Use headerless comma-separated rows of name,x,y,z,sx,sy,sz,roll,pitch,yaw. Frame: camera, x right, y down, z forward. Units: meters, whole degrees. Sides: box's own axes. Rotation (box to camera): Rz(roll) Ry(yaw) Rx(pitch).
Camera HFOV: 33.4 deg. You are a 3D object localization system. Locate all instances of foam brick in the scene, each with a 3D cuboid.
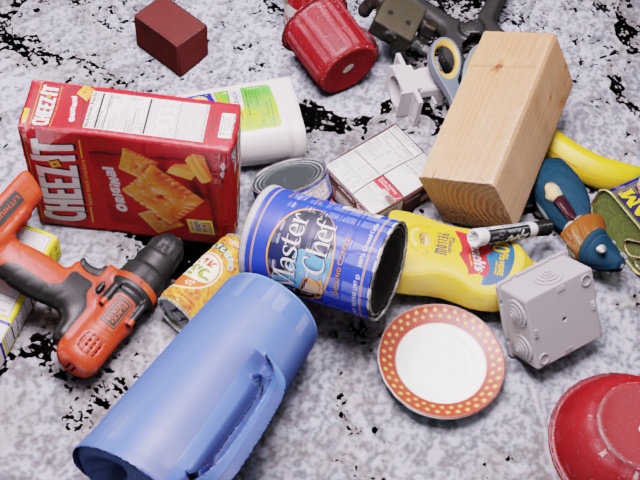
foam brick,-0.179,-0.247,1.287,0.078,0.053,0.051,38,62,19

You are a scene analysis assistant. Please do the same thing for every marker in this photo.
marker,0.203,-0.008,1.120,0.120,0.020,0.020,-8,54,-38

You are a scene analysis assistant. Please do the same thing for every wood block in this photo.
wood block,0.197,-0.123,1.176,0.091,0.090,0.206,9,62,33

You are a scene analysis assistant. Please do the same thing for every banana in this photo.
banana,0.289,-0.107,1.240,0.198,0.037,0.069,32,42,15

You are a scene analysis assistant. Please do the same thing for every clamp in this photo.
clamp,0.176,-0.257,1.329,0.164,0.036,0.210,-5,61,2

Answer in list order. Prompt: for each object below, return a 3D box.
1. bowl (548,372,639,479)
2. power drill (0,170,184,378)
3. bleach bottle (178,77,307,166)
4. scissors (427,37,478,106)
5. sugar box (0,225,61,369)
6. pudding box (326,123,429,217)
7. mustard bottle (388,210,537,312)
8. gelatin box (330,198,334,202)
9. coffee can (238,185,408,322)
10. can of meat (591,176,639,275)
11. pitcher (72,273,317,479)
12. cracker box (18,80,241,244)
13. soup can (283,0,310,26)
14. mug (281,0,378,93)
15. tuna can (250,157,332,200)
bowl,0.306,0.190,1.030,0.162,0.055,0.162,2,57,-3
power drill,-0.247,0.018,1.067,0.187,0.057,0.184,39,55,-6
bleach bottle,-0.147,-0.117,1.199,0.250,0.068,0.102,-10,57,-8
scissors,0.146,-0.152,1.233,0.096,0.016,0.201,30,69,-11
sugar box,-0.340,0.060,1.076,0.093,0.048,0.176,18,60,5
pudding box,0.070,-0.069,1.196,0.113,0.039,0.090,-31,63,-24
mustard bottle,0.158,0.029,1.124,0.191,0.058,0.096,13,43,4
gelatin box,-0.007,0.001,1.147,0.089,0.030,0.073,-25,62,-19
coffee can,0.004,0.012,1.053,0.140,0.103,0.102,16,56,18
can of meat,0.363,-0.022,1.175,0.083,0.057,0.102,-22,61,-21
pitcher,-0.098,0.146,0.981,0.149,0.145,0.242,26,55,16
cracker box,-0.190,-0.075,1.105,0.213,0.164,0.072,7,54,0
soup can,-0.010,-0.300,1.305,0.068,0.102,0.068,2,56,-3
mug,0.022,-0.232,1.278,0.117,0.093,0.081,-12,59,-43
tuna can,-0.030,-0.056,1.159,0.086,0.034,0.086,-12,28,6
